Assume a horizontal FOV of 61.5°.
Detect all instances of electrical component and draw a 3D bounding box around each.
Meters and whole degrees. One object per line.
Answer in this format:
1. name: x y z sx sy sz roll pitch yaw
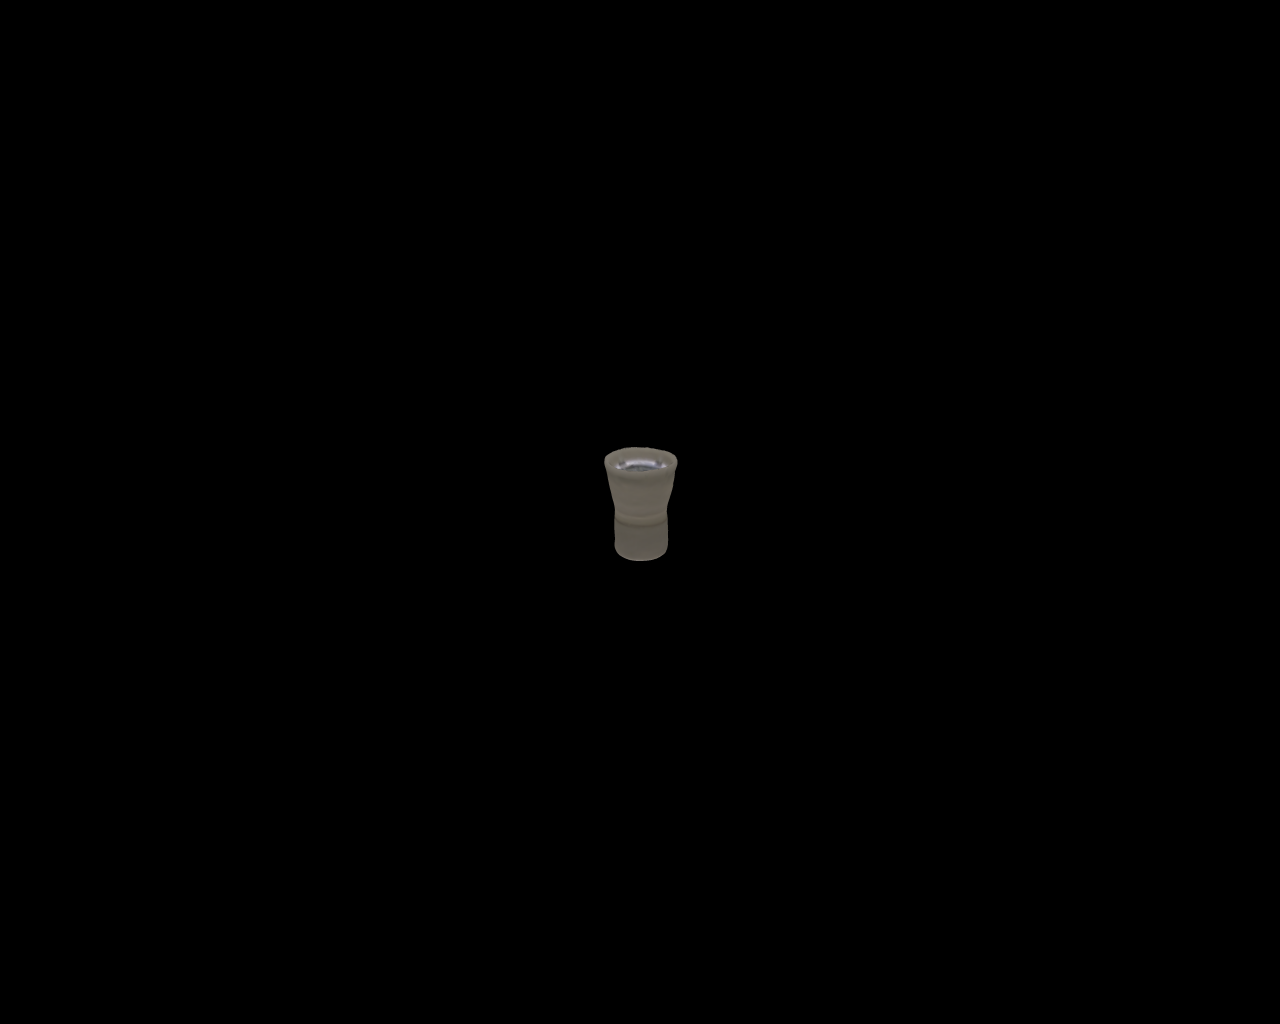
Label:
1. electrical component: 0.001 -0.003 0.650 0.044 0.065 0.044 0 25 0
